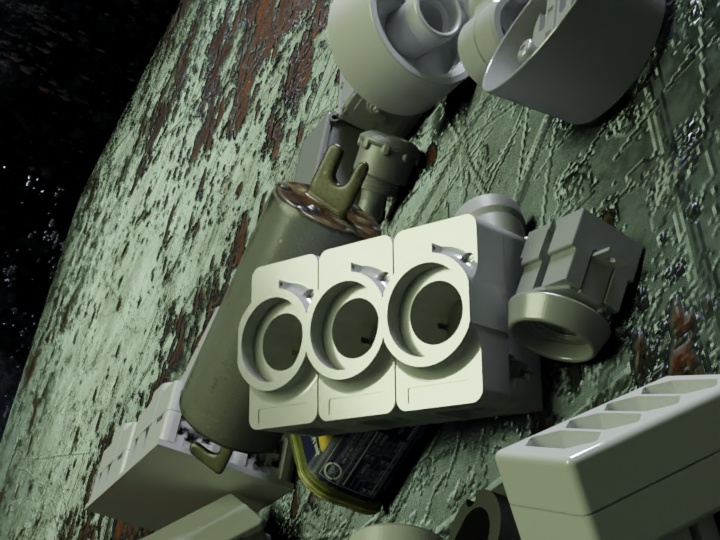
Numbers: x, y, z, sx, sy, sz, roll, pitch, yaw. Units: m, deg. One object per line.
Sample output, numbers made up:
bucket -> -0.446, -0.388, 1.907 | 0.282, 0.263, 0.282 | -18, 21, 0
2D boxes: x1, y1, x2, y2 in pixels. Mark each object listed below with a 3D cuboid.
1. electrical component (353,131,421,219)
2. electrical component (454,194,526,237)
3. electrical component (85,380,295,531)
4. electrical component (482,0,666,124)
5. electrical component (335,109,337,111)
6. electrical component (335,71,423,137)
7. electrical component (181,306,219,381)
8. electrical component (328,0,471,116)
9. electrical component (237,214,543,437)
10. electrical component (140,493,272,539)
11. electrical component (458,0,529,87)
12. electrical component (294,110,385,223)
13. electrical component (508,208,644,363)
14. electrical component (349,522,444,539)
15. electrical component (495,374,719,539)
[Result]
electrical component -> 0.015, -0.070, 0.799 | 0.048, 0.048, 0.062 | -139, 66, -70
electrical component -> 0.074, -0.013, 0.590 | 0.040, 0.040, 0.046 | -55, 28, 31
electrical component -> -0.134, 0.153, 0.849 | 0.186, 0.105, 0.060 | -41, 32, 51
electrical component -> 0.113, -0.128, 0.576 | 0.099, 0.064, 0.099 | -52, 24, 36
electrical component -> -0.012, -0.119, 0.922 | 0.043, 0.043, 0.062 | -42, 31, 50
electrical component -> 0.023, -0.147, 0.836 | 0.061, 0.061, 0.096 | -51, 25, 38
electrical component -> -0.117, 0.088, 0.951 | 0.089, 0.056, 0.050 | -62, 20, 16
electrical component -> 0.039, -0.170, 0.760 | 0.060, 0.108, 0.108 | -24, 46, 54
electrical component -> 0.012, 0.033, 0.555 | 0.150, 0.062, 0.089 | -13, 70, 38
electrical component -> -0.109, 0.205, 0.749 | 0.100, 0.100, 0.048 | 2, 115, 68
electrical component -> 0.095, -0.174, 0.690 | 0.074, 0.052, 0.138 | -30, 41, 60
electrical component -> -0.016, -0.076, 0.857 | 0.061, 0.062, 0.096 | -41, 33, 52
electrical component -> 0.097, 0.009, 0.498 | 0.066, 0.048, 0.055 | -28, 36, 61
electrical component -> -0.005, 0.189, 0.554 | 0.138, 0.052, 0.073 | -46, 28, 46
electrical component -> 0.102, 0.085, 0.372 | 0.047, 0.083, 0.075 | -16, 93, 66
